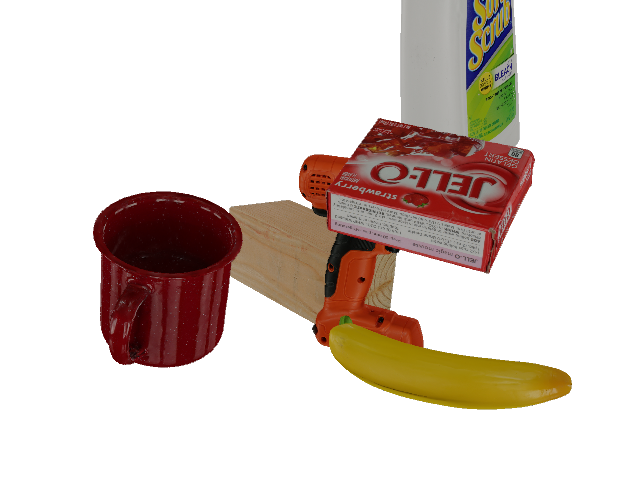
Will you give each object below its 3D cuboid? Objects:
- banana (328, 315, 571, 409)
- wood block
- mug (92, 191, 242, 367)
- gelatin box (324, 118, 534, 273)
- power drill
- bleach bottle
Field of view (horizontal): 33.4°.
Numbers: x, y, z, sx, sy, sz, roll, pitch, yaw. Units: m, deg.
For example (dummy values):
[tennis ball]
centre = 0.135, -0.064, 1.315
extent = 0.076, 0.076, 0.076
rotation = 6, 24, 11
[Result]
[banana]
centre = 0.077, 0.088, 0.767
extent = 0.198, 0.037, 0.069
rotation = 14, 36, 34
[wood block]
centre = -0.016, 0.024, 1.228
extent = 0.090, 0.090, 0.206
rotation = -7, 20, -36
[mug]
centre = -0.103, 0.034, 0.678
extent = 0.093, 0.081, 0.117
rotation = 15, 35, 7
[gelatin box]
centre = 0.057, -0.026, 0.548
extent = 0.089, 0.030, 0.073
rotation = 15, 42, 19
[power drill]
centre = 0.067, 0.016, 0.998
extent = 0.185, 0.188, 0.057
rotation = 10, 20, 17
[bleach bottle]
centre = 0.093, -0.171, 0.746
extent = 0.068, 0.251, 0.102
rotation = 18, 38, 37
